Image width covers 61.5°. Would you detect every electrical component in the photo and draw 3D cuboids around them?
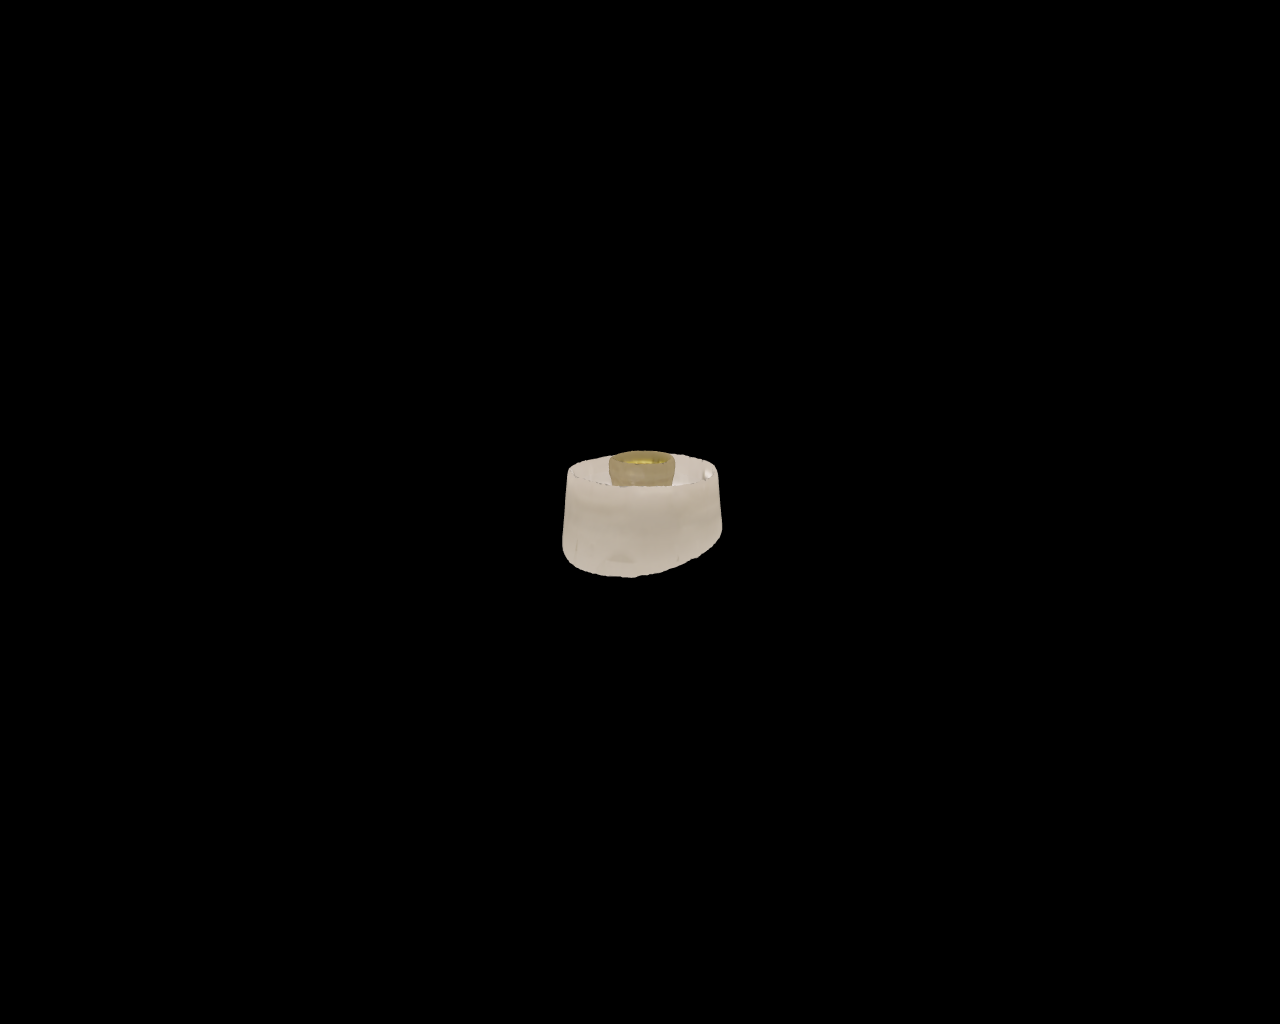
[{"bbox_3d":[0.001,-0.003,0.650,0.099,0.064,0.099,0,16,0],"label":"electrical component"}]
